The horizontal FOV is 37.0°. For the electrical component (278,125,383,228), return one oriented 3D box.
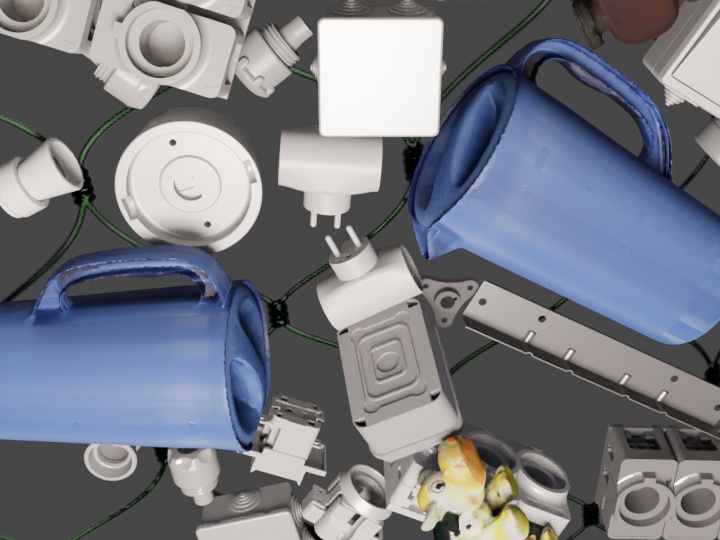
[{"bbox_3d":[-0.024,-0.068,0.831,0.077,0.043,0.079,4,118,-3],"label":"electrical component"}]

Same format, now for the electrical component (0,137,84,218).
[{"bbox_3d":[-0.248,-0.070,0.824,0.055,0.045,0.045,-26,115,13],"label":"electrical component"}]

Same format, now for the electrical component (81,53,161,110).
[{"bbox_3d":[-0.175,-0.149,0.785,0.062,0.043,0.043,34,112,-16],"label":"electrical component"}]

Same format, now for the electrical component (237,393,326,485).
[{"bbox_3d":[-0.064,0.147,0.945,0.081,0.042,0.063,18,114,-11],"label":"electrical component"}]

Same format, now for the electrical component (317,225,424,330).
[{"bbox_3d":[0.000,0.000,0.868,0.077,0.043,0.079,-25,115,11],"label":"electrical component"}]

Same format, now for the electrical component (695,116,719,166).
[{"bbox_3d":[0.331,-0.083,0.827,0.138,0.052,0.073,38,111,-19],"label":"electrical component"}]

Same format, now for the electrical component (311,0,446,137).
[{"bbox_3d":[0.014,-0.147,0.787,0.100,0.048,0.099,0,118,-1],"label":"electrical component"}]

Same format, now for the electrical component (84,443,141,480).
[{"bbox_3d":[-0.212,0.148,0.934,0.045,0.055,0.045,-1,118,-1],"label":"electrical component"}]

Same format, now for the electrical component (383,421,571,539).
[{"bbox_3d":[0.102,0.181,0.940,0.150,0.089,0.061,22,115,-12],"label":"electrical component"}]

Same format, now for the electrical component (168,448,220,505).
[{"bbox_3d":[-0.146,0.181,0.960,0.043,0.043,0.062,-8,119,3],"label":"electrical component"}]

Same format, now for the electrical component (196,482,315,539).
[{"bbox_3d":[-0.095,0.249,0.994,0.100,0.048,0.099,-13,117,5],"label":"electrical component"}]

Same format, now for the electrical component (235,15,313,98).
[{"bbox_3d":[-0.063,-0.160,0.782,0.062,0.048,0.048,-37,113,9],"label":"electrical component"}]

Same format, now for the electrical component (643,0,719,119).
[{"bbox_3d":[0.256,-0.156,0.781,0.062,0.061,0.096,27,114,-15],"label":"electrical component"}]

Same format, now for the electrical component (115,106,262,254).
[{"bbox_3d":[-0.127,-0.072,0.817,0.108,0.060,0.108,-1,118,-1],"label":"electrical component"}]

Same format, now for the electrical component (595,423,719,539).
[{"bbox_3d":[0.298,0.193,0.967,0.150,0.061,0.089,2,118,-2],"label":"electrical component"}]

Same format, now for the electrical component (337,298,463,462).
[{"bbox_3d":[0.032,0.090,0.874,0.078,0.113,0.057,-22,134,10],"label":"electrical component"}]

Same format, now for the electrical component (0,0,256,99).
[{"bbox_3d":[-0.168,-0.193,0.724,0.186,0.060,0.105,17,100,-2],"label":"electrical component"}]

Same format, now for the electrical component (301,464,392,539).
[{"bbox_3d":[-0.005,0.213,0.973,0.078,0.058,0.057,31,116,-16],"label":"electrical component"}]
